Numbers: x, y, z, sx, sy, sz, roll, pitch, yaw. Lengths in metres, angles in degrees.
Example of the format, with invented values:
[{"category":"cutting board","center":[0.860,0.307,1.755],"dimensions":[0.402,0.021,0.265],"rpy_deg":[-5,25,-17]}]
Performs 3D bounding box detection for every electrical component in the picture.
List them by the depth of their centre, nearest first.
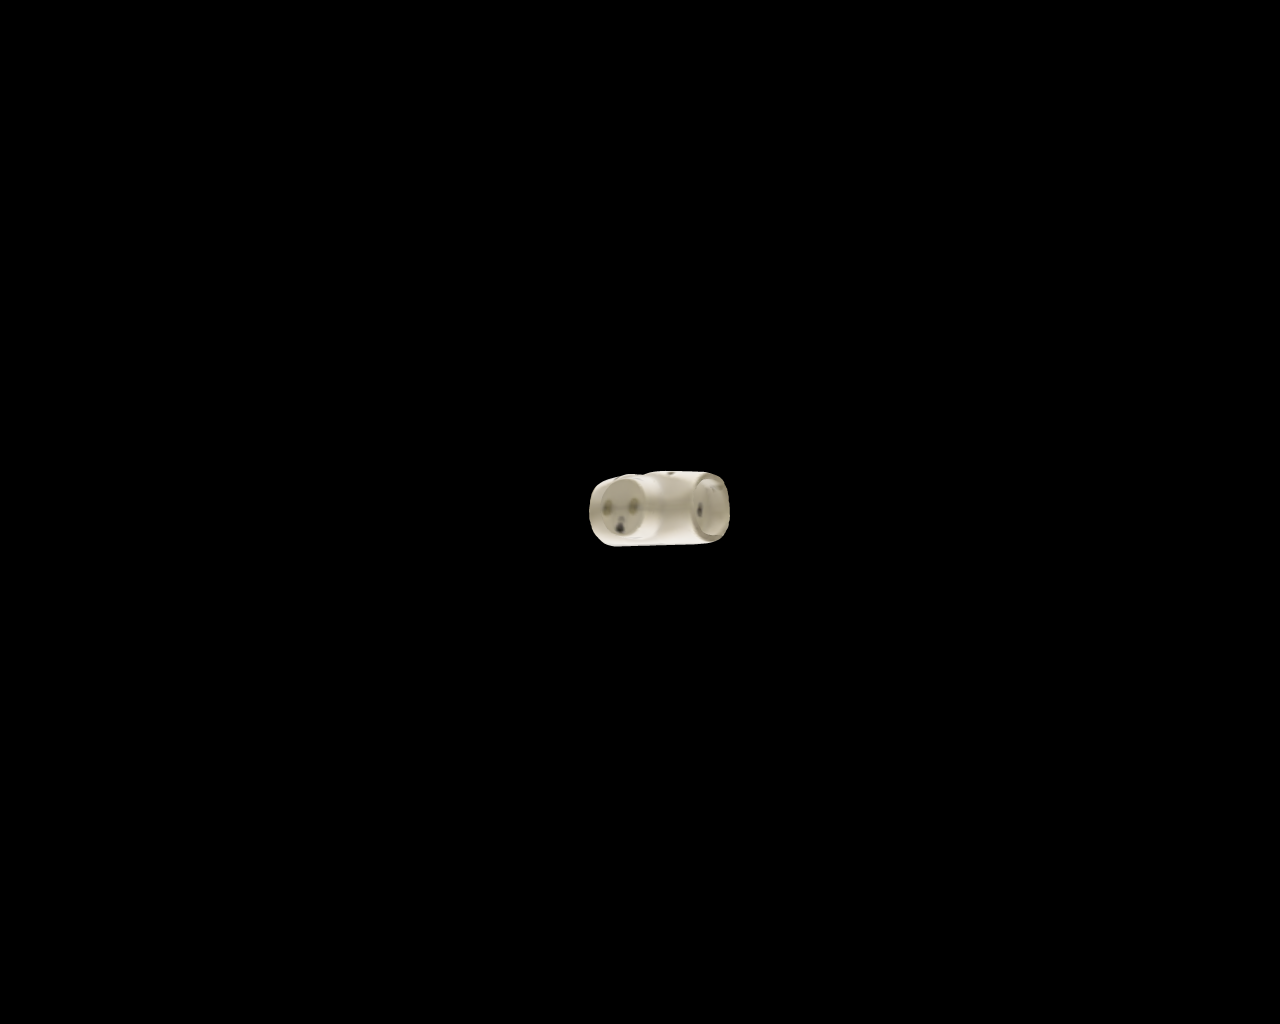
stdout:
[{"category":"electrical component","center":[0.001,-0.003,0.650],"dimensions":[0.077,0.043,0.079],"rpy_deg":[-3,-5,37]}]
